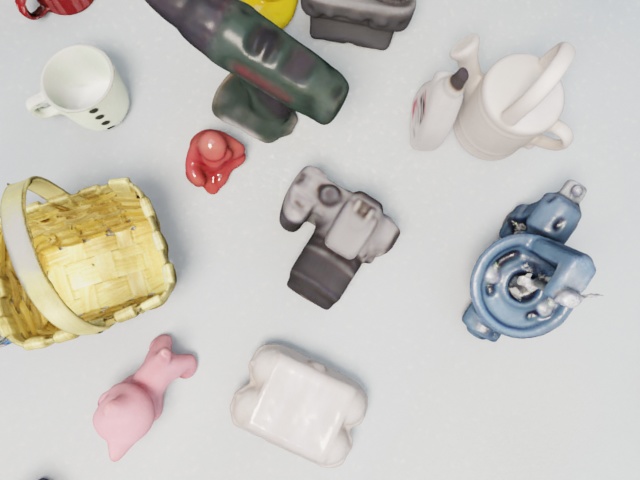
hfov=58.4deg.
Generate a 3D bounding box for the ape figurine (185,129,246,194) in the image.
[{"bbox_3d":[-0.128,-0.103,0.685,0.078,0.092,0.076,-14,84,-7],"label":"ape figurine"}]

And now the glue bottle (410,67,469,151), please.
[{"bbox_3d":[0.143,-0.164,0.678,0.037,0.173,0.078,0,82,-5],"label":"glue bottle"}]

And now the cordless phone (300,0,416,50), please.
[{"bbox_3d":[0.052,-0.314,0.683,0.147,0.185,0.094,3,82,-5],"label":"cordless phone"}]

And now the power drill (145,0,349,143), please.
[{"bbox_3d":[-0.081,-0.189,0.642,0.229,0.208,0.076,27,81,-1],"label":"power drill"}]

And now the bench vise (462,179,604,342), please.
[{"bbox_3d":[0.242,0.015,0.639,0.121,0.219,0.207,14,81,-3],"label":"bench vise"}]

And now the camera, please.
[{"bbox_3d":[0.006,0.002,0.679,0.143,0.100,0.137,32,81,0],"label":"camera"}]

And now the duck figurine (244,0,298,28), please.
[{"bbox_3d":[-0.071,-0.312,0.722,0.077,0.086,0.104,44,81,2],"label":"duck figurine"}]

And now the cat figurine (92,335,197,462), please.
[{"bbox_3d":[-0.198,0.170,0.629,0.067,0.117,0.128,34,81,0],"label":"cat figurine"}]

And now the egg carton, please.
[{"bbox_3d":[-0.023,0.191,0.667,0.150,0.069,0.107,25,81,-2],"label":"egg carton"}]

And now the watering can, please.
[{"bbox_3d":[0.227,-0.170,0.676,0.173,0.194,0.101,17,81,-3],"label":"watering can"}]
